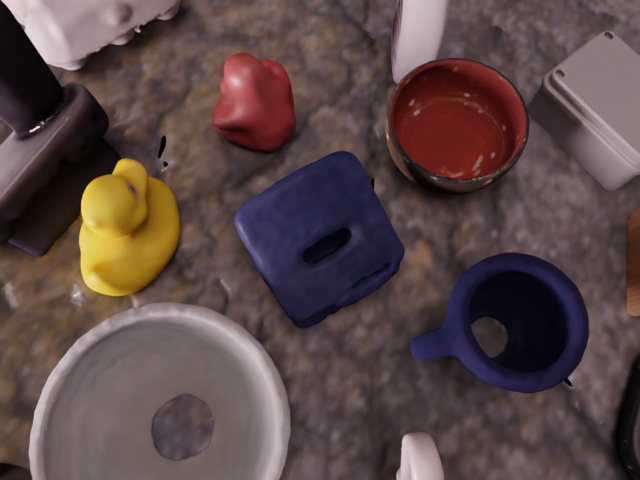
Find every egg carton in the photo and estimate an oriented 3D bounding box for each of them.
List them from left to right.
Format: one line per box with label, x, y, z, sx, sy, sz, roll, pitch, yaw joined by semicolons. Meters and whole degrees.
egg carton;-0.201;-0.222;0.511;0.150;0.069;0.107;-35;76;-11

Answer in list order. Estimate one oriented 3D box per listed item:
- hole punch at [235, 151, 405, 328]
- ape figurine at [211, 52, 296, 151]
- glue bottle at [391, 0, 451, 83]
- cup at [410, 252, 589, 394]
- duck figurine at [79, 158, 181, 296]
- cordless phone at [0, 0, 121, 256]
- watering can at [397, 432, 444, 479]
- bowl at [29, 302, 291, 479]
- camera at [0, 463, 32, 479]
hole punch;0.004;0.002;0.431;0.109;0.091;0.101;-31;75;-10
ape figurine;-0.055;-0.118;0.468;0.078;0.092;0.076;-29;75;-9
glue bottle;0.083;-0.199;0.452;0.037;0.173;0.078;-2;72;-1
cup;0.117;0.068;0.409;0.118;0.095;0.091;-16;73;-5
duck figurine;-0.154;-0.013;0.437;0.077;0.086;0.104;16;73;5
cordless phone;-0.232;-0.076;0.405;0.094;0.185;0.148;29;75;9
watering can;0.074;0.201;0.315;0.101;0.194;0.172;-29;75;-9
bowl;-0.102;0.131;0.398;0.167;0.075;0.167;0;73;0
camera;-0.267;0.203;0.361;0.136;0.101;0.143;28;74;8
